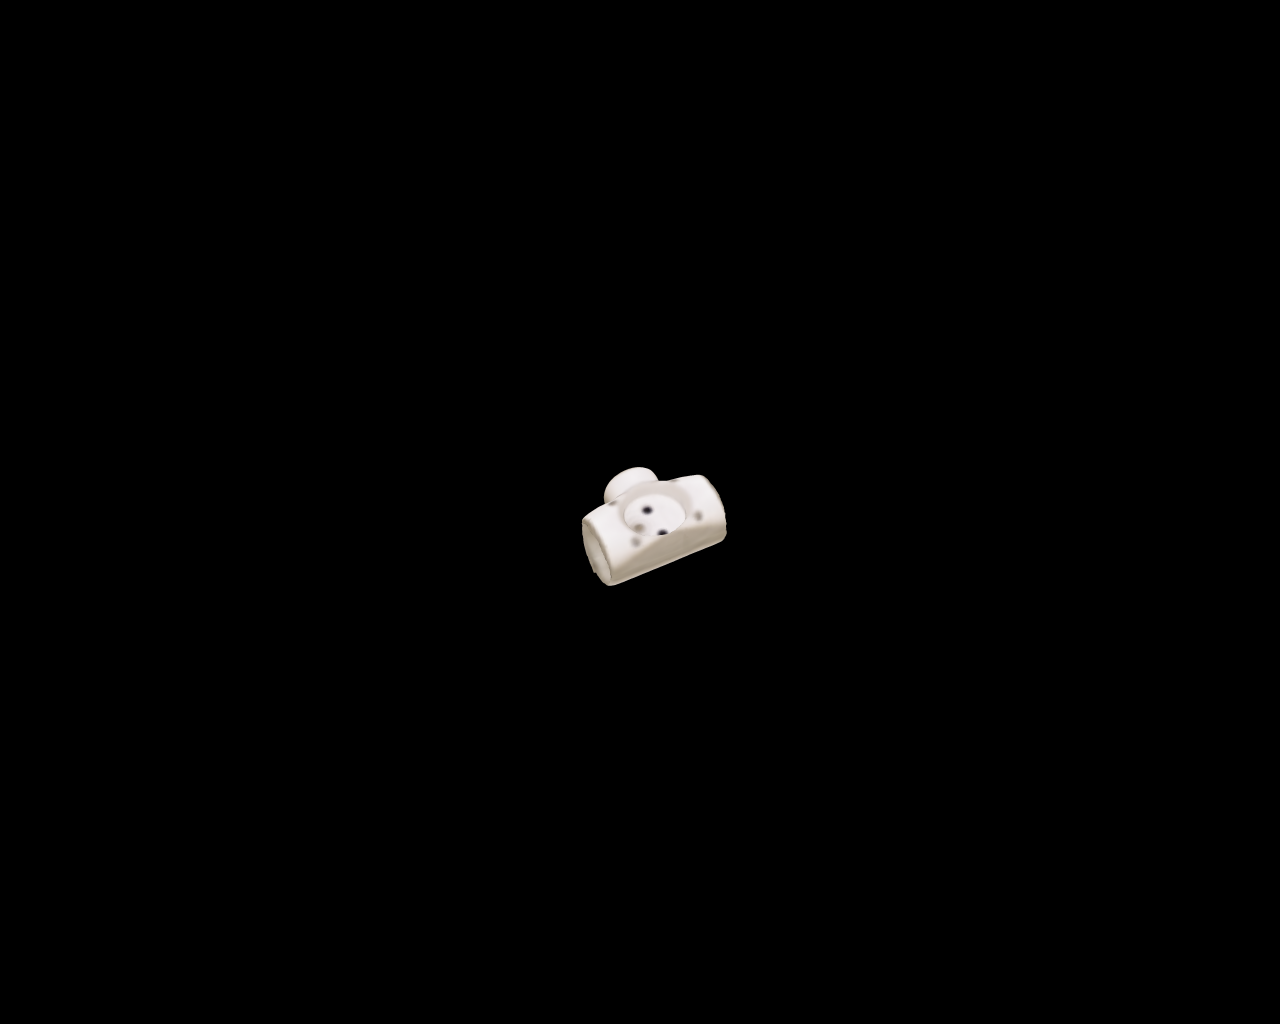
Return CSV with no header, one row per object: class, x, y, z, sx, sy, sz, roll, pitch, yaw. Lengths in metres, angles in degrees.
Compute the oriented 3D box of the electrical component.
electrical component,0.001,-0.003,0.650,0.077,0.079,0.044,-21,-34,-15
